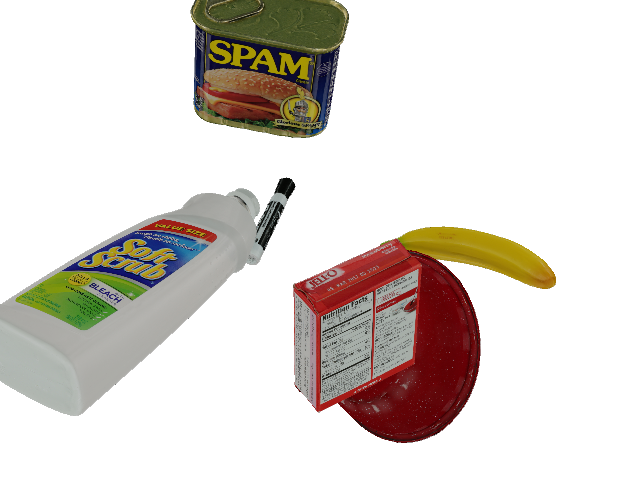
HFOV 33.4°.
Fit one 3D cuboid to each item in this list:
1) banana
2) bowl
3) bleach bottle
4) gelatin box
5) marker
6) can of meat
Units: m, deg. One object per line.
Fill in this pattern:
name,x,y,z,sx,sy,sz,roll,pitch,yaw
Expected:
banana,0.166,0.017,1.150,0.198,0.037,0.069,10,37,29
bowl,0.049,0.087,0.877,0.162,0.162,0.055,0,-4,41
bleach bottle,-0.136,0.027,0.818,0.103,0.068,0.250,21,41,24
gelatin box,0.021,0.050,0.629,0.073,0.089,0.030,-24,46,-24
marker,-0.052,-0.023,1.112,0.020,0.020,0.121,0,44,25
can of meat,-0.037,-0.121,0.729,0.102,0.057,0.084,11,-42,2
